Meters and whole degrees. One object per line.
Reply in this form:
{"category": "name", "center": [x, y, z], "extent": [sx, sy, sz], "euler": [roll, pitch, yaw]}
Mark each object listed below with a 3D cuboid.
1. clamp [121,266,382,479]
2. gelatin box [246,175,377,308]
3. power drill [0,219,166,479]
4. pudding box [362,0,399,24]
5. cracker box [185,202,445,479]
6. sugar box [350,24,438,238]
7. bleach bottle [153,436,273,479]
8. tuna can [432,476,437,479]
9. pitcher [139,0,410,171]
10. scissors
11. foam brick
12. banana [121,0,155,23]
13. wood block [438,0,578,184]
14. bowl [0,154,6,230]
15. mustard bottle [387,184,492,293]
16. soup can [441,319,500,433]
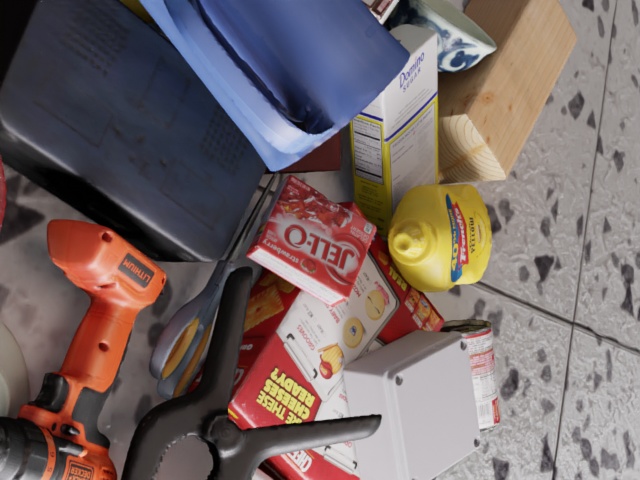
{"category": "clamp", "center": [-0.076, 0.131, 0.787], "extent": [0.209, 0.036, 0.164], "euler": [-35, 90, -20]}
{"category": "gelatin box", "center": [-0.006, 0.001, 0.863], "extent": [0.089, 0.030, 0.073], "euler": [31, 61, -14]}
{"category": "power drill", "center": [-0.176, 0.085, 0.721], "extent": [0.184, 0.057, 0.187], "euler": [52, 51, -64]}
{"category": "pudding box", "center": [0.039, -0.200, 0.944], "extent": [0.039, 0.114, 0.090], "euler": [34, 60, -3]}
{"category": "cracker box", "center": [0.002, 0.099, 0.925], "extent": [0.164, 0.072, 0.213], "euler": [51, 57, -30]}
{"category": "sugar box", "center": [0.068, -0.098, 0.970], "extent": [0.093, 0.048, 0.176], "euler": [-44, 141, -38]}
{"category": "bleach bottle", "center": [-0.037, 0.253, 0.889], "extent": [0.250, 0.068, 0.102], "euler": [41, 62, -39]}
{"category": "tuna can", "center": [0.076, 0.206, 1.022], "extent": [0.085, 0.034, 0.086], "euler": [2, 87, -45]}
{"category": "pitcher", "center": [-0.061, -0.173, 0.745], "extent": [0.145, 0.149, 0.242], "euler": [-45, 104, -15]}
{"category": "scissors", "center": [-0.083, 0.032, 0.823], "extent": [0.202, 0.016, 0.096], "euler": [-67, 168, 0]}
{"category": "foam brick", "center": [-0.027, -0.082, 0.914], "extent": [0.078, 0.053, 0.051], "euler": [-6, 93, -44]}
{"category": "banana", "center": [-0.122, -0.204, 0.837], "extent": [0.197, 0.037, 0.069], "euler": [-33, 94, -42]}
{"category": "wood block", "center": [0.175, -0.163, 1.092], "extent": [0.090, 0.091, 0.206], "euler": [50, 56, -32]}
{"category": "bowl", "center": [-0.279, -0.032, 0.657], "extent": [0.161, 0.055, 0.162], "euler": [2, 87, -45]}
{"category": "mustard bottle", "center": [0.104, -0.002, 0.961], "extent": [0.191, 0.058, 0.096], "euler": [-6, 95, -67]}
{"category": "soup can", "center": [0.143, 0.136, 1.066], "extent": [0.068, 0.069, 0.102], "euler": [-12, 98, -45]}
